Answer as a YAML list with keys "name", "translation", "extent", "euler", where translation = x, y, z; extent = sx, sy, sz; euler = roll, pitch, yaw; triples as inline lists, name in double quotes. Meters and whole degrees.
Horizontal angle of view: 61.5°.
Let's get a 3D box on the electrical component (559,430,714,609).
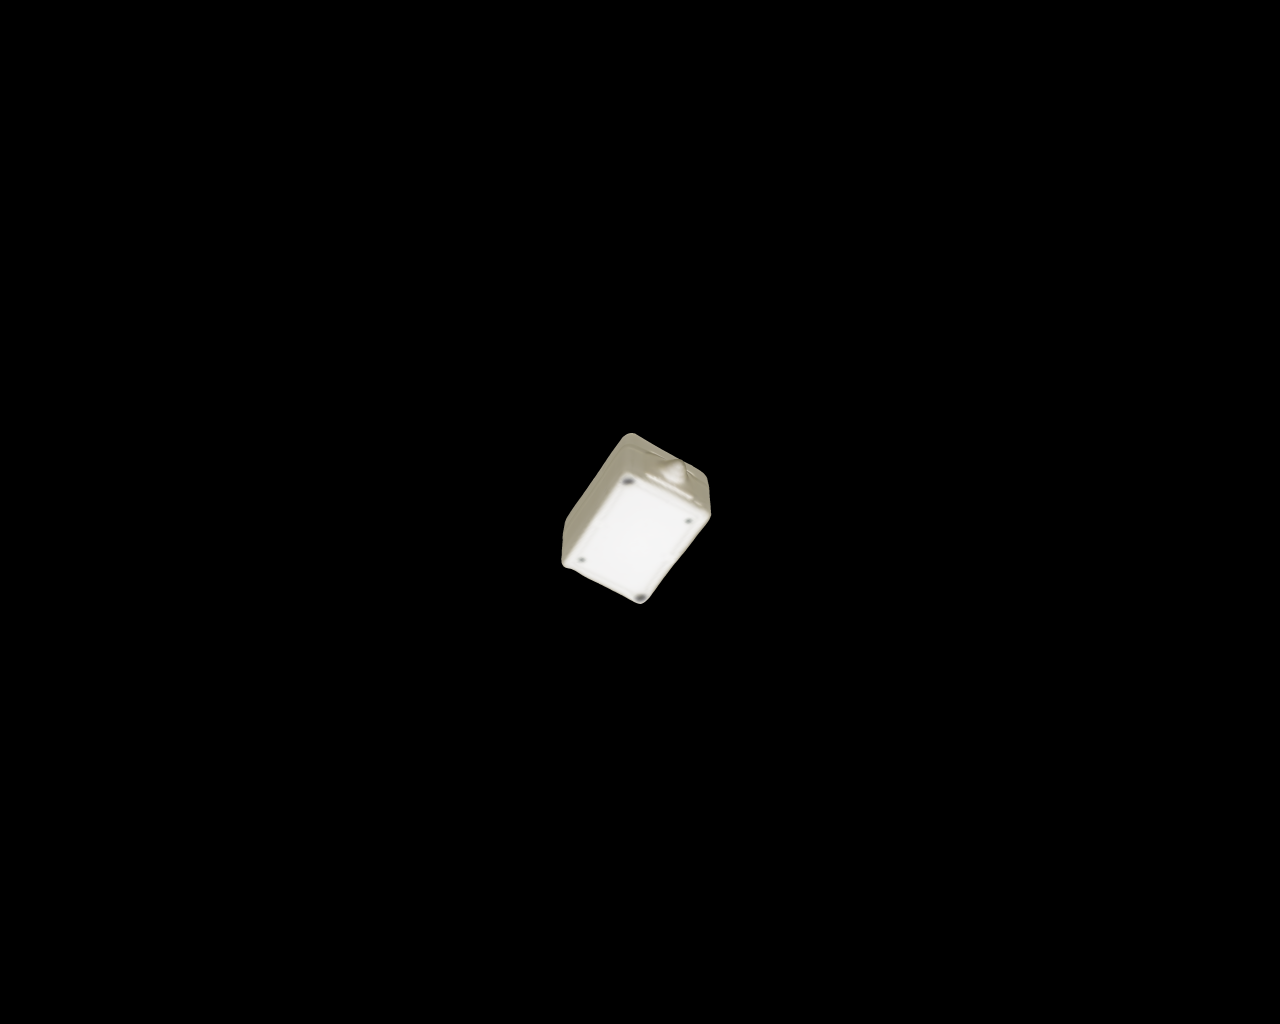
- name: "electrical component"
  translation: [0.001, -0.003, 0.650]
  extent: [0.062, 0.096, 0.061]
  euler: [28, 28, -16]
